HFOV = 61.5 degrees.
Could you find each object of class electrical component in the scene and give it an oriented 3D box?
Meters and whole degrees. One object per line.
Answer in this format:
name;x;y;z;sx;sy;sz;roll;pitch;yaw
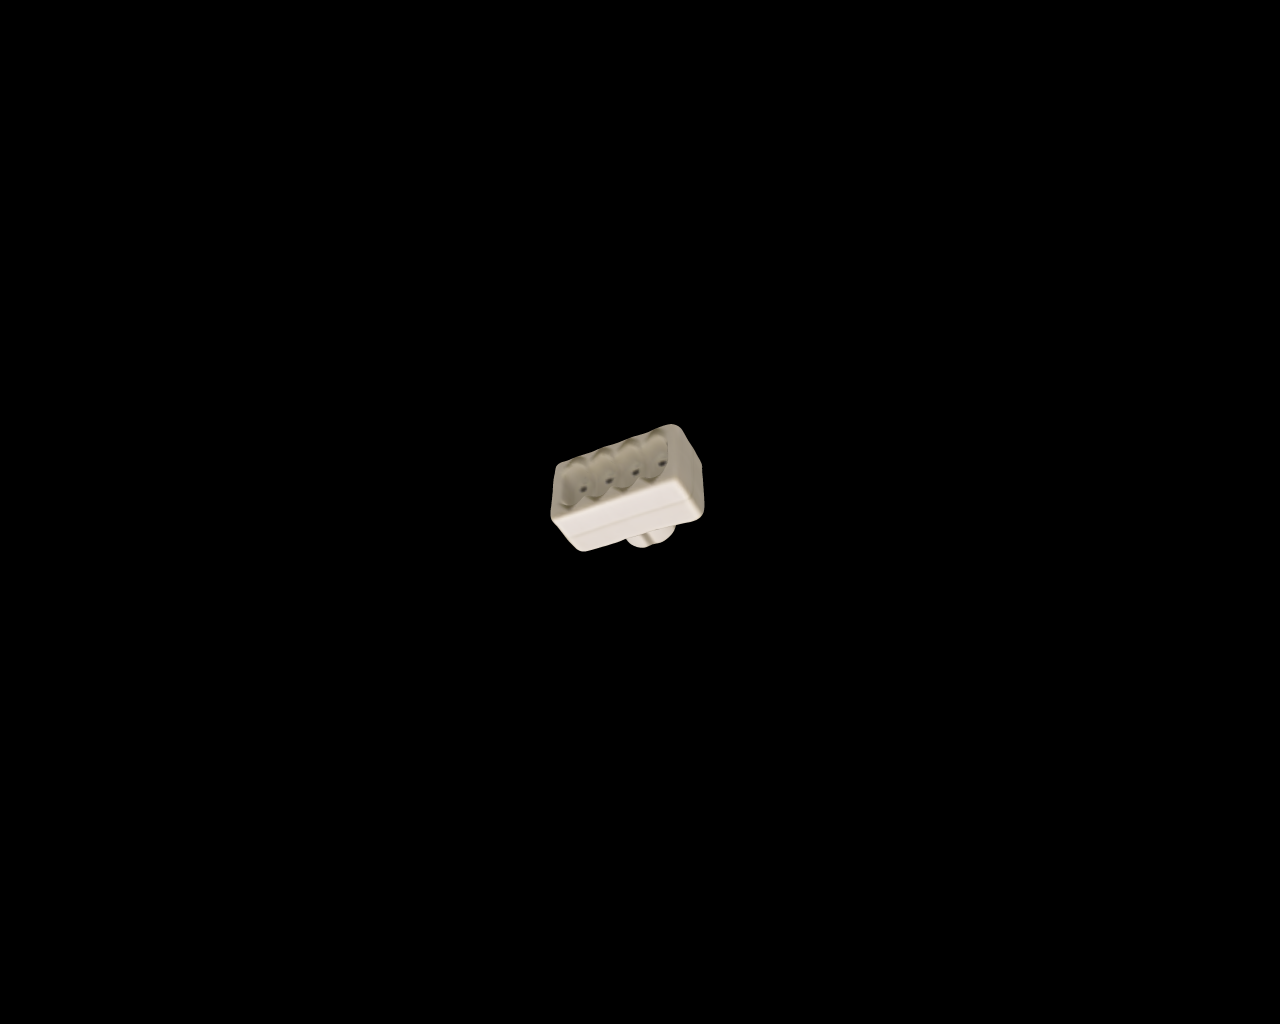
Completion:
electrical component;0.001;-0.003;0.650;0.083;0.047;0.075;-18;-44;19
